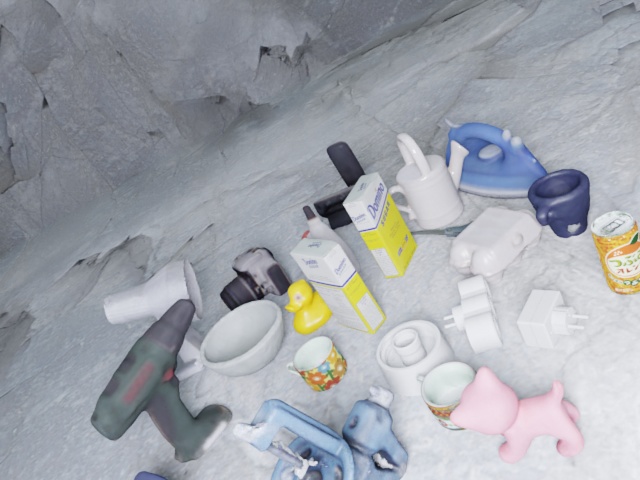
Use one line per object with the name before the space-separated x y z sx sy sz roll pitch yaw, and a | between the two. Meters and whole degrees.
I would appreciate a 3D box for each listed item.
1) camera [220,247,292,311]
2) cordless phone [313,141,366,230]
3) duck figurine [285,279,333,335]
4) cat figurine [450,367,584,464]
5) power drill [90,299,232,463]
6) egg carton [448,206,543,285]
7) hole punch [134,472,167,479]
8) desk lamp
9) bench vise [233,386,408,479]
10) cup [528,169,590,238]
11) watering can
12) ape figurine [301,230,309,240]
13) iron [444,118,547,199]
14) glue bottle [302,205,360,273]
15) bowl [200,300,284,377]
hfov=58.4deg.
camera | -0.154 0.083 1.215 0.137 0.101 0.142 -40 28 -18
cordless phone | 0.041 -0.129 1.292 0.147 0.185 0.094 -22 28 16
duck figurine | -0.023 0.110 1.052 0.077 0.086 0.105 4 42 49
cat figurine | 0.214 0.188 0.638 0.127 0.118 0.067 -19 29 21
power drill | -0.234 0.238 0.906 0.075 0.209 0.230 1 40 46
egg carton | 0.287 0.005 0.935 0.150 0.069 0.107 -41 28 -20
hole punch | -0.225 0.383 0.777 0.108 0.091 0.101 -4 37 42
desk lamp | -0.295 0.160 1.098 0.203 0.214 0.117 -28 27 4
bench vise | -0.004 0.236 0.661 0.121 0.220 0.208 -9 34 37
cup | 0.378 -0.042 0.897 0.091 0.095 0.118 3 41 48
watering can | 0.205 -0.129 1.112 0.173 0.194 0.100 -39 28 -17
ape figurine | -0.010 0.020 1.187 0.077 0.092 0.076 0 39 45
iron | 0.337 -0.168 1.106 0.119 0.142 0.257 -38 27 -15
glue bottle | 0.010 0.004 1.104 0.077 0.173 0.037 -8 34 38
bowl | -0.128 0.190 1.033 0.167 0.075 0.167 -24 27 13
